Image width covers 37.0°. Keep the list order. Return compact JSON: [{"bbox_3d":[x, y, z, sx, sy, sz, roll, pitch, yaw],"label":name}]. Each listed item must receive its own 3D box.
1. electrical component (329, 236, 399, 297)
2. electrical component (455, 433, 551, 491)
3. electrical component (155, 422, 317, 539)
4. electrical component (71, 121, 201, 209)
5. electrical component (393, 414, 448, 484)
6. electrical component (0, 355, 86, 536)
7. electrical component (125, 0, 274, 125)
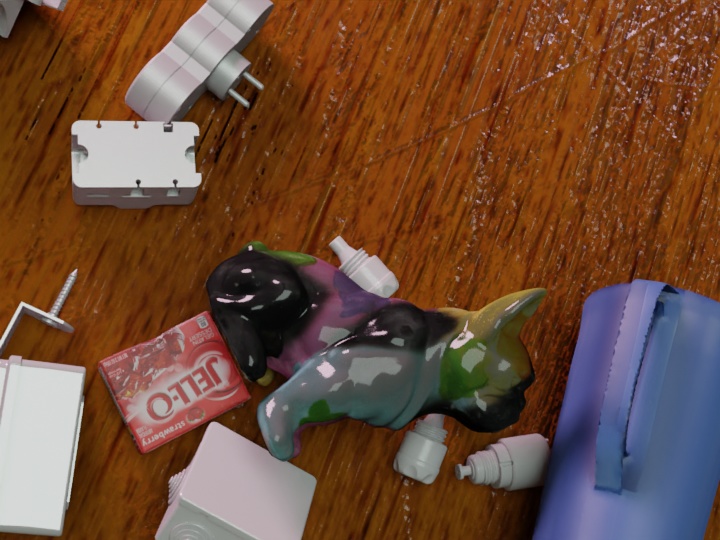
[{"bbox_3d":[0.000,0.000,0.834,0.035,0.035,0.061,-41,89,-20],"label":"electrical component"},{"bbox_3d":[0.112,0.150,0.828,0.078,0.040,0.040,-5,79,-16],"label":"electrical component"},{"bbox_3d":[-0.085,0.165,0.744,0.100,0.099,0.048,30,116,-7],"label":"electrical component"},{"bbox_3d":[-0.166,-0.077,0.794,0.089,0.056,0.050,-1,78,-16],"label":"electrical component"},{"bbox_3d":[0.051,0.129,0.816,0.035,0.035,0.061,25,80,-9],"label":"electrical component"},{"bbox_3d":[-0.218,0.118,0.709,0.056,0.109,0.108,9,75,-16],"label":"electrical component"},{"bbox_3d":[-0.109,-0.156,0.830,0.074,0.052,0.138,39,71,-4],"label":"electrical component"}]
